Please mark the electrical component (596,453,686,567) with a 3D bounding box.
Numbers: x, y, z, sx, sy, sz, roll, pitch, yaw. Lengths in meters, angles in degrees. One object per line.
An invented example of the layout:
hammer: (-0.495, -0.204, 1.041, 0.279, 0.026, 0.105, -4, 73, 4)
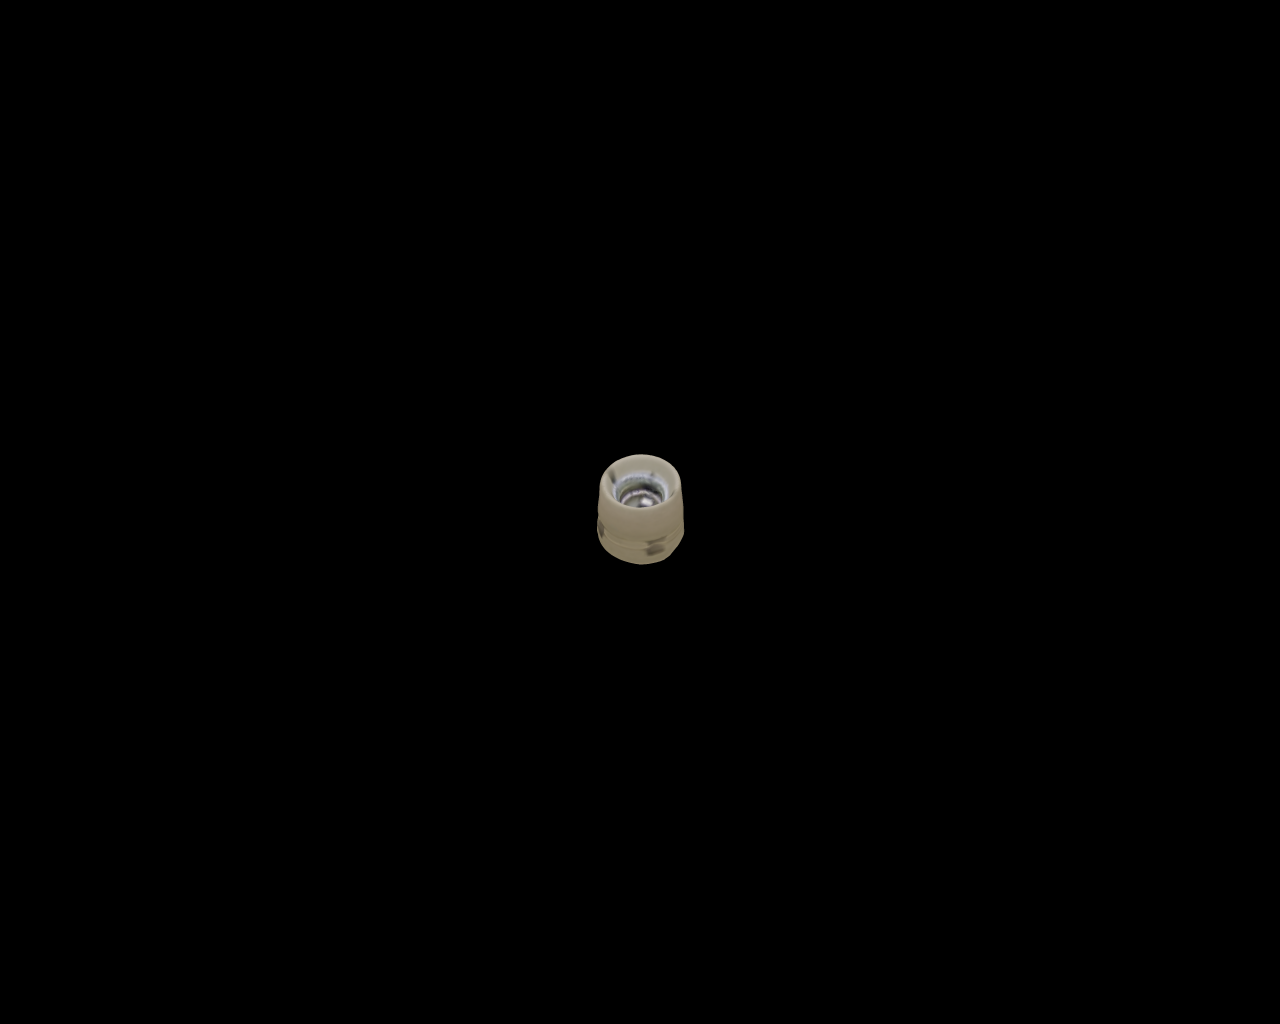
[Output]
electrical component: (0.001, -0.003, 0.650, 0.055, 0.055, 0.047, 0, -43, 0)
